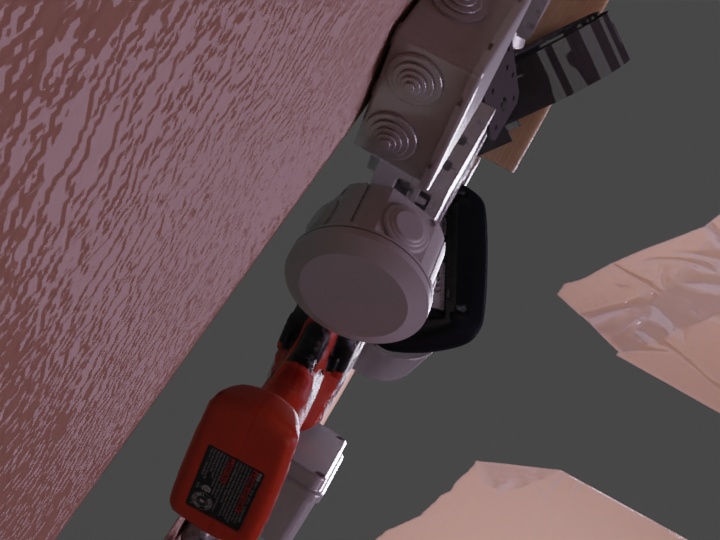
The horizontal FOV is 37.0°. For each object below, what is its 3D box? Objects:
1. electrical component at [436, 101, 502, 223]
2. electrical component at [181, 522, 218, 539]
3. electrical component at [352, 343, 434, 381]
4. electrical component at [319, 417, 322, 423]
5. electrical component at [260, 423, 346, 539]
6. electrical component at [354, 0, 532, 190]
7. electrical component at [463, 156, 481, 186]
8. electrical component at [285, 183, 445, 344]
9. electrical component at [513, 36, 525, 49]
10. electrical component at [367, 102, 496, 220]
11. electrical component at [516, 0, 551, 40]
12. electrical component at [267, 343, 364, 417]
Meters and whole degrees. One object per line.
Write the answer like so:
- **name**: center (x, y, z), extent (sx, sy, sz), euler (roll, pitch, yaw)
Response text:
- **electrical component**: center (0.053, -0.082, 0.818), extent (0.108, 0.056, 0.108), euler (-59, 175, -33)
- **electrical component**: center (-0.110, 0.190, 0.806), extent (0.035, 0.035, 0.061), euler (-63, 178, 28)
- **electrical component**: center (0.021, 0.057, 1.055), extent (0.060, 0.108, 0.108), euler (-56, -179, 45)
- **electrical component**: center (-0.063, 0.143, 1.003), extent (0.055, 0.045, 0.045), euler (-64, 175, 33)
- **electrical component**: center (-0.060, 0.142, 0.779), extent (0.057, 0.078, 0.113), euler (-59, 177, 9)
- **electrical component**: center (0.043, -0.106, 0.565), extent (0.099, 0.048, 0.099), euler (-58, 175, -40)
- **electrical component**: center (0.070, -0.080, 1.048), extent (0.089, 0.056, 0.050), euler (-63, 176, 24)
- **electrical component**: center (0.004, -0.003, 0.579), extent (0.080, 0.080, 0.051), euler (115, 0, -48)
- **electrical component**: center (0.124, -0.218, 0.886), extent (0.040, 0.040, 0.078), euler (-53, 159, -66)
- **electrical component**: center (0.042, -0.077, 0.702), extent (0.089, 0.056, 0.050), euler (-58, 175, -38)
- **electrical component**: center (0.122, -0.219, 0.779), extent (0.055, 0.050, 0.089), euler (-60, 177, -15)
- **electrical component**: center (-0.033, 0.068, 0.807), extent (0.080, 0.051, 0.080), euler (-61, 176, -7)
